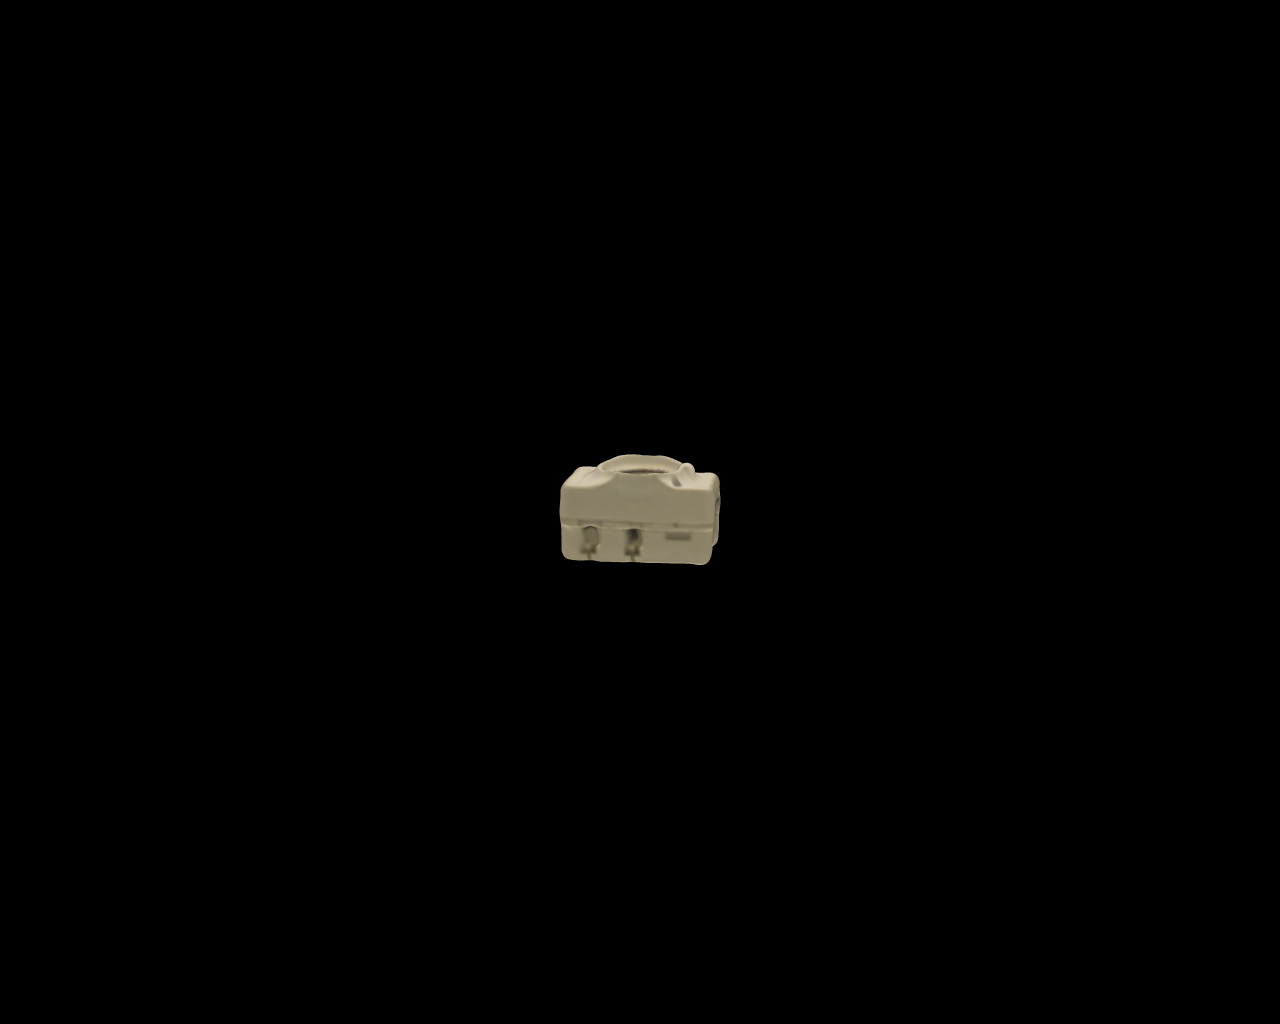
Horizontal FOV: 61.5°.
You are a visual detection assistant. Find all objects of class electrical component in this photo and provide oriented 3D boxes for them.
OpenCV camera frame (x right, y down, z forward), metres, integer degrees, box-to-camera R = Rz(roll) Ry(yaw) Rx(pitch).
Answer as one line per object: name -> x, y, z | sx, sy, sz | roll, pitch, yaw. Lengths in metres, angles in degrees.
electrical component -> 0.001, -0.003, 0.650 | 0.089, 0.055, 0.050 | 3, 16, 9
